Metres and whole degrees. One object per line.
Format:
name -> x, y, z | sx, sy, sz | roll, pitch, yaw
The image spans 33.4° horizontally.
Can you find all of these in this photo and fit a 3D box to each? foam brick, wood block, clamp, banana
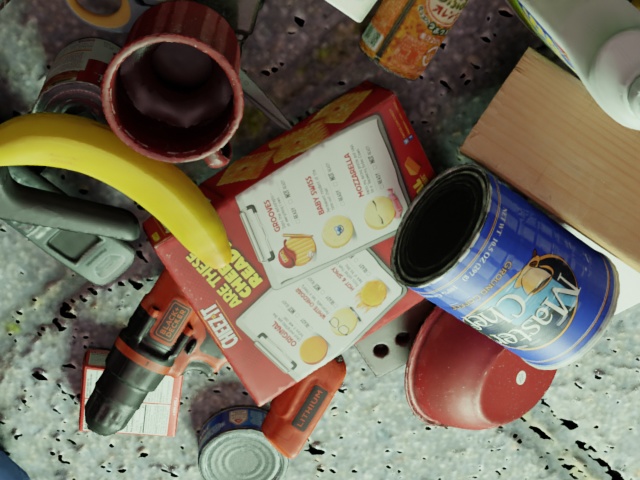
foam brick -> 0.069, 0.072, 0.925 | 0.078, 0.051, 0.053 | -29, 117, 11
wood block -> 0.214, -0.047, 0.799 | 0.206, 0.090, 0.091 | 35, 97, 4
clamp -> -0.241, -0.028, 0.767 | 0.164, 0.036, 0.210 | -28, 129, 4
banana -> -0.144, -0.042, 0.736 | 0.197, 0.037, 0.070 | 20, 109, -13

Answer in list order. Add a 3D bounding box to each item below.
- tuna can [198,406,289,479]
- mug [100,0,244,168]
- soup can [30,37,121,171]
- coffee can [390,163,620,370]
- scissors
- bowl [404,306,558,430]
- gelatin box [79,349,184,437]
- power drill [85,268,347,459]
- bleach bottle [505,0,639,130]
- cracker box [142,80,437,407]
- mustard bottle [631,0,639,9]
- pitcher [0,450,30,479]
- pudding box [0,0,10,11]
tuna can -> -0.071, 0.199, 0.995 | 0.086, 0.034, 0.086 | -2, 119, -3
mug -> -0.091, -0.103, 0.731 | 0.093, 0.081, 0.117 | -23, 120, 14
soup can -> -0.171, -0.102, 0.785 | 0.068, 0.102, 0.068 | -2, 119, -3
coffee can -> 0.138, 0.021, 0.796 | 0.140, 0.103, 0.103 | 32, 112, -25
scissors -> -0.108, -0.140, 0.766 | 0.096, 0.016, 0.201 | -24, 118, 13
bowl -> 0.151, 0.104, 0.907 | 0.161, 0.055, 0.162 | -18, 125, -28
gelatin box -> -0.170, 0.137, 0.957 | 0.089, 0.030, 0.073 | 6, 119, -9
power drill -> -0.086, 0.115, 0.914 | 0.187, 0.057, 0.184 | 30, 95, -22
bleach bottle -> 0.179, -0.141, 0.703 | 0.068, 0.251, 0.102 | -37, 115, 15
cracker box -> -0.006, 0.001, 0.838 | 0.213, 0.072, 0.164 | -33, 115, -6
mustard bottle -> 0.279, -0.122, 0.829 | 0.096, 0.058, 0.191 | -14, 120, 19
pitcher -> -0.377, 0.188, 0.917 | 0.149, 0.145, 0.242 | -16, 127, 41
pudding box -> -0.230, -0.207, 0.717 | 0.039, 0.113, 0.090 | -4, 119, 2
